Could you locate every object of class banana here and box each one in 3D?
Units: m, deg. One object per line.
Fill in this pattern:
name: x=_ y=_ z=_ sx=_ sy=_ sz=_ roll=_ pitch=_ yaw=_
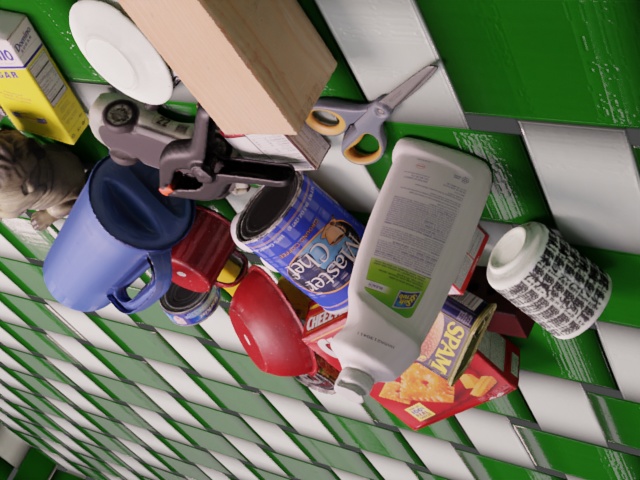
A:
banana: x=-0.121 y=0.068 z=1.474 sx=0.070 sy=0.037 sz=0.197 roll=-18 pitch=132 yaw=17

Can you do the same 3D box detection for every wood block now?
wood block: x=-0.083 y=-0.188 z=0.893 sx=0.091 sy=0.090 sz=0.206 roll=6 pitch=147 yaw=39

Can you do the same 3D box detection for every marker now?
marker: x=-0.159 y=-0.161 z=1.106 sx=0.020 sy=0.020 sz=0.121 roll=34 pitch=155 yaw=-14

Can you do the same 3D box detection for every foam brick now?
foam brick: x=0.193 y=0.066 z=1.155 sx=0.078 sy=0.053 sz=0.051 roll=9 pitch=150 yaw=34

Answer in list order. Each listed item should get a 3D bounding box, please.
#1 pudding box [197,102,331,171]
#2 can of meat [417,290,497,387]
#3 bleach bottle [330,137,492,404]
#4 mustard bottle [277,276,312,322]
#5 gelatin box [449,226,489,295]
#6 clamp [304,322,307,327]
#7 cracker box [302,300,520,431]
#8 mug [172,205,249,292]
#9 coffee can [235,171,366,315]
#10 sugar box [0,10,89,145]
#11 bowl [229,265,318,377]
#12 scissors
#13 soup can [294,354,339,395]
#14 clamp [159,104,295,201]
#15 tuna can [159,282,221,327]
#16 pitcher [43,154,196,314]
pudding box: x=-0.056 y=-0.115 z=1.072 sx=0.090 sy=0.039 sz=0.113 roll=0 pitch=146 yaw=44
can of meat: x=0.127 y=0.091 z=1.128 sx=0.084 sy=0.057 sz=0.102 roll=31 pitch=130 yaw=18
bleach bottle: x=0.069 y=0.029 z=0.967 sx=0.103 sy=0.250 sz=0.068 roll=18 pitch=154 yaw=19
mustard bottle: x=0.034 y=0.095 z=1.365 sx=0.191 sy=0.058 sz=0.096 roll=26 pitch=153 yaw=2
gelatin box: x=0.123 y=0.002 z=1.074 sx=0.089 sy=0.073 sz=0.030 roll=42 pitch=153 yaw=-30
clamp: x=0.070 y=0.176 z=1.512 sx=0.210 sy=0.036 sz=0.165 roll=34 pitch=154 yaw=-14
cracker box: x=0.110 y=0.127 z=1.272 sx=0.164 sy=0.072 sz=0.213 roll=-29 pitch=123 yaw=34
mug: x=-0.148 y=0.020 z=1.372 sx=0.117 sy=0.081 sz=0.093 roll=31 pitch=155 yaw=-9
coffee can: x=-0.008 y=0.001 z=1.170 sx=0.140 sy=0.102 sz=0.103 roll=40 pitch=153 yaw=-25
sugar box: x=-0.338 y=-0.185 z=1.208 sx=0.093 sy=0.048 sz=0.176 roll=15 pitch=154 yaw=25
bowl: x=-0.068 y=0.113 z=1.339 sx=0.162 sy=0.055 sz=0.162 roll=53 pitch=161 yaw=26
scissors: x=0.039 y=-0.127 z=0.978 sx=0.096 sy=0.016 sz=0.202 roll=27 pitch=155 yaw=1
soup can: x=0.012 y=0.146 z=1.432 sx=0.068 sy=0.102 sz=0.068 roll=22 pitch=155 yaw=11
clamp: x=-0.104 y=-0.074 z=1.093 sx=0.120 sy=0.039 sz=0.172 roll=41 pitch=147 yaw=-13
tuna can: x=-0.186 y=0.079 z=1.522 sx=0.086 sy=0.086 sz=0.033 roll=11 pitch=149 yaw=32
pitcher: x=-0.257 y=0.009 z=1.324 sx=0.145 sy=0.149 sz=0.243 roll=31 pitch=143 yaw=-14
